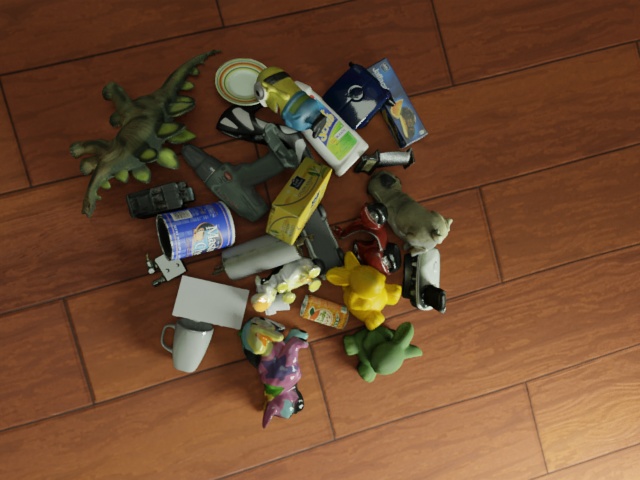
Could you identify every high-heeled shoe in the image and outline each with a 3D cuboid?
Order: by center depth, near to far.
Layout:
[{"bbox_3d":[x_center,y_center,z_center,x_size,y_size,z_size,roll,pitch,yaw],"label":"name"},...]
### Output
[{"bbox_3d":[-0.116,-0.206,1.206,0.145,0.086,0.248,-34,88,-7],"label":"high-heeled shoe"}]

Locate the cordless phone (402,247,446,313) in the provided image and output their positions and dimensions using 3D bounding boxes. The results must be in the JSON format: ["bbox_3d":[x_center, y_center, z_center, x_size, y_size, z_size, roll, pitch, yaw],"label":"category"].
[{"bbox_3d":[0.249,0.090,1.210,0.089,0.184,0.146,3,91,-3],"label":"cordless phone"}]

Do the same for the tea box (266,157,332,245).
[{"bbox_3d":[-0.044,-0.085,1.144,0.068,0.098,0.169,28,53,5],"label":"tea box"}]

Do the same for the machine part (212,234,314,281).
[{"bbox_3d":[-0.127,0.030,1.191,0.243,0.079,0.079,-20,94,9],"label":"machine part"}]

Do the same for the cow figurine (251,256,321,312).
[{"bbox_3d":[-0.088,0.092,1.204,0.167,0.098,0.068,-24,131,-16],"label":"cow figurine"}]

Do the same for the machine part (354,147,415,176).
[{"bbox_3d":[0.151,-0.184,1.251,0.139,0.084,0.039,-9,68,-16],"label":"machine part"}]

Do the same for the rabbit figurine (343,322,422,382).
[{"bbox_3d":[0.149,0.258,1.206,0.159,0.170,0.121,-20,94,-6],"label":"rabbit figurine"}]

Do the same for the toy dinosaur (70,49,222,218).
[{"bbox_3d":[-0.366,-0.247,1.139,0.199,0.105,0.471,20,71,6],"label":"toy dinosaur"}]

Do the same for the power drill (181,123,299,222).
[{"bbox_3d":[-0.166,-0.164,1.170,0.207,0.086,0.232,-35,103,19],"label":"power drill"}]

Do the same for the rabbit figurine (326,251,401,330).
[{"bbox_3d":[0.101,0.096,1.177,0.122,0.173,0.162,-42,74,-10],"label":"rabbit figurine"}]

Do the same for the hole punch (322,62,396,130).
[{"bbox_3d":[0.081,-0.317,1.198,0.142,0.092,0.115,46,117,6],"label":"hole punch"}]

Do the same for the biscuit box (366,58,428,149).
[{"bbox_3d":[0.172,-0.316,1.252,0.063,0.059,0.202,-31,95,-5],"label":"biscuit box"}]

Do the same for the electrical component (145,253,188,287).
[{"bbox_3d":[-0.340,0.052,1.200,0.102,0.045,0.078,-23,93,-7],"label":"electrical component"}]

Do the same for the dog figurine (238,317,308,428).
[{"bbox_3d":[-0.113,0.300,1.207,0.191,0.108,0.219,19,91,-8],"label":"dog figurine"}]

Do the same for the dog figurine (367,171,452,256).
[{"bbox_3d":[0.191,-0.071,1.210,0.121,0.172,0.190,-44,104,-15],"label":"dog figurine"}]

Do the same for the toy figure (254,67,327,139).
[{"bbox_3d":[-0.063,-0.297,1.157,0.180,0.082,0.089,36,53,7],"label":"toy figure"}]

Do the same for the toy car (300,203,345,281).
[{"bbox_3d":[-0.003,-0.004,1.240,0.073,0.056,0.201,-25,96,-13],"label":"toy car"}]

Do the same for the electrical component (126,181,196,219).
[{"bbox_3d":[-0.339,-0.086,1.162,0.134,0.115,0.058,-15,95,-5],"label":"electrical component"}]

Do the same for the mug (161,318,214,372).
[{"bbox_3d":[-0.301,0.234,1.193,0.110,0.081,0.107,12,97,-6],"label":"mug"}]

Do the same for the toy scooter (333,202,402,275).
[{"bbox_3d":[0.105,0.004,1.238,0.135,0.075,0.183,-10,112,24],"label":"toy scooter"}]
